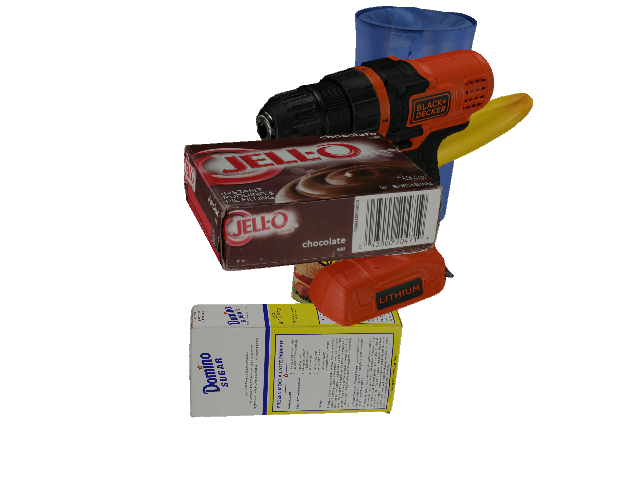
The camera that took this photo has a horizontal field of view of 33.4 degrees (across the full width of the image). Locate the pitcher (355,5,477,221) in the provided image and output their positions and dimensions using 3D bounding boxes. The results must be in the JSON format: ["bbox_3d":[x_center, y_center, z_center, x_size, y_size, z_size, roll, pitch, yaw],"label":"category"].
[{"bbox_3d":[0.095,-0.135,1.199,0.149,0.243,0.145,-11,26,-30],"label":"pitcher"}]

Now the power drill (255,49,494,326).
[{"bbox_3d":[0.035,-0.034,0.744,0.184,0.188,0.057,-16,38,-29],"label":"power drill"}]

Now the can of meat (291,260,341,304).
[{"bbox_3d":[0.014,0.030,1.127,0.057,0.084,0.102,-6,20,-37],"label":"can of meat"}]

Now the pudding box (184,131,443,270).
[{"bbox_3d":[-0.007,-0.023,0.545,0.113,0.039,0.090,-4,26,-18],"label":"pudding box"}]

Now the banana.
[{"bbox_3d":[0.098,-0.081,0.955,0.198,0.037,0.069,-24,5,12],"label":"banana"}]

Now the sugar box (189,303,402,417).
[{"bbox_3d":[-0.023,0.101,0.909,0.176,0.093,0.048,2,27,-5],"label":"sugar box"}]
